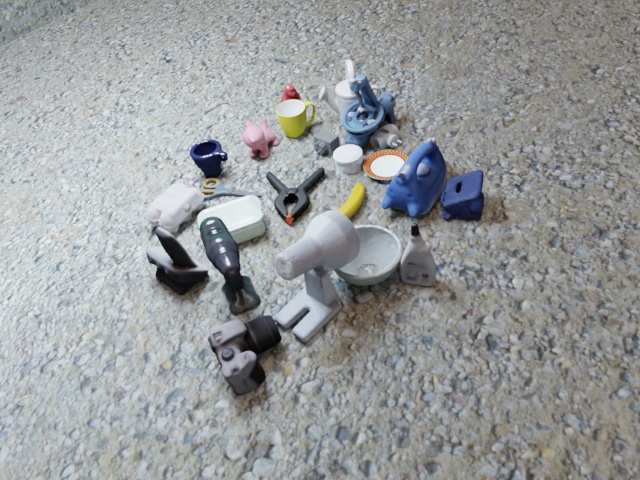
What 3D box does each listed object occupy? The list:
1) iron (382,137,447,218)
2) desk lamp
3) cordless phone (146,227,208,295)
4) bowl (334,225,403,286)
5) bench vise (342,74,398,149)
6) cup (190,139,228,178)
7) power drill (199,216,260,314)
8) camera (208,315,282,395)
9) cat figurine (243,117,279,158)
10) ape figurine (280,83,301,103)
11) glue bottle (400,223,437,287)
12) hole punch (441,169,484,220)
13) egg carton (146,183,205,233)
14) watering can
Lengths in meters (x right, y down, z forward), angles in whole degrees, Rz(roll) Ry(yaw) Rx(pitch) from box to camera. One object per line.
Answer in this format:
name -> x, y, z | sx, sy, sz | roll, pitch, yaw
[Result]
iron -> 0.251, -0.178, 1.430 | 0.118, 0.142, 0.259 | 18, 52, 28
desk lamp -> -0.011, 0.069, 1.191 | 0.117, 0.214, 0.203 | 28, 57, 34
cordless phone -> -0.350, 0.023, 1.332 | 0.147, 0.185, 0.094 | 23, 55, 31
bowl -> 0.103, 0.047, 1.287 | 0.167, 0.075, 0.167 | -6, 45, 6
bench vise -> 0.131, -0.384, 1.606 | 0.121, 0.220, 0.208 | 13, 50, 24
cup -> -0.303, -0.223, 1.631 | 0.117, 0.095, 0.092 | 13, 50, 24
power drill -> -0.196, 0.060, 1.245 | 0.076, 0.209, 0.229 | -24, 46, -11
camera -> -0.145, 0.212, 1.159 | 0.137, 0.101, 0.142 | -25, 46, -12
cat figurine -> -0.180, -0.304, 1.668 | 0.067, 0.118, 0.128 | 11, 49, 22
ape figurine -> -0.093, -0.452, 1.814 | 0.076, 0.092, 0.078 | 24, 55, 31
glue bottle -> 0.206, 0.029, 1.212 | 0.078, 0.173, 0.037 | 8, 48, 20
hole punch -> 0.343, -0.111, 1.380 | 0.101, 0.091, 0.109 | 4, 47, 17
egg carton -> -0.384, -0.087, 1.532 | 0.107, 0.069, 0.150 | 19, 52, 28
watering can -> 0.088, -0.432, 1.681 | 0.173, 0.194, 0.100 | -25, 46, -12
